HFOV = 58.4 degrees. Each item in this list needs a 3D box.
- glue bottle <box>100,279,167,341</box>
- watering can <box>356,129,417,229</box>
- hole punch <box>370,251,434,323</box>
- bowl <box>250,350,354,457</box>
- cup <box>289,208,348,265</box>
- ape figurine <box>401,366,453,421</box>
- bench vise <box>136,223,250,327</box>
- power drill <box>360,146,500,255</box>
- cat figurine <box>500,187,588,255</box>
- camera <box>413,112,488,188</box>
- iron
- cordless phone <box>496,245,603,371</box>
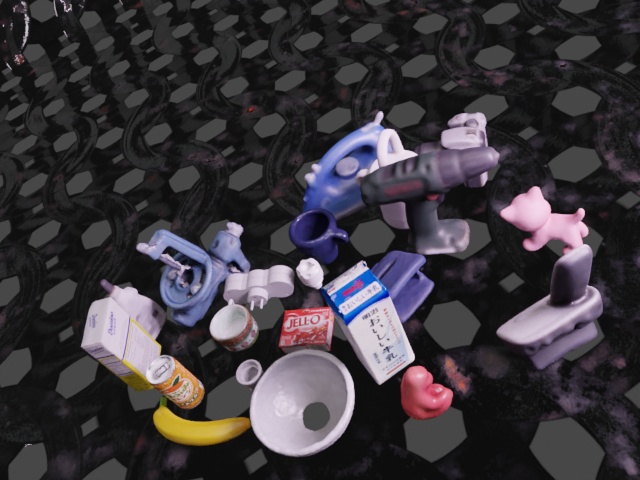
[{"bbox_3d":[-0.355,0.125,1.070,0.037,0.174,0.078,8,56,29],"label":"glue bottle"},{"bbox_3d":[0.148,-0.119,1.041,0.172,0.195,0.101,-15,48,12],"label":"watering can"},{"bbox_3d":[0.121,0.069,0.964,0.100,0.091,0.109,28,67,38],"label":"hole punch"},{"bbox_3d":[-0.018,0.258,0.877,0.167,0.075,0.167,-12,48,14],"label":"bowl"},{"bbox_3d":[0.010,0.004,1.066,0.117,0.095,0.092,11,57,31],"label":"cup"},{"bbox_3d":[0.146,0.215,0.829,0.076,0.092,0.077,-35,47,-7],"label":"ape figurine"},{"bbox_3d":[-0.241,0.031,1.066,0.121,0.220,0.207,7,55,28],"label":"bench vise"},{"bbox_3d":[0.192,-0.067,0.967,0.229,0.209,0.075,-5,50,20],"label":"power drill"},{"bbox_3d":[0.363,-0.036,0.929,0.127,0.118,0.067,7,55,28],"label":"cat figurine"},{"bbox_3d":[0.252,-0.179,1.110,0.136,0.101,0.143,-4,51,21],"label":"camera"},{"bbox_3d":[0.049,-0.139,1.137,0.258,0.142,0.118,-36,47,-8],"label":"iron"},{"bbox_3d":[0.318,0.085,0.799,0.147,0.185,0.094,-33,47,-5],"label":"cordless phone"}]
